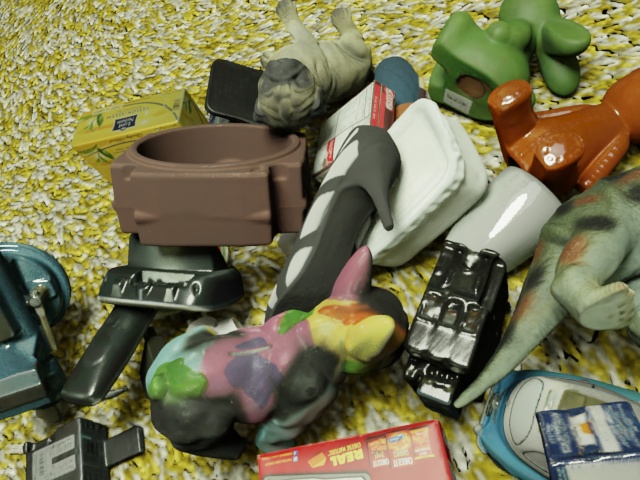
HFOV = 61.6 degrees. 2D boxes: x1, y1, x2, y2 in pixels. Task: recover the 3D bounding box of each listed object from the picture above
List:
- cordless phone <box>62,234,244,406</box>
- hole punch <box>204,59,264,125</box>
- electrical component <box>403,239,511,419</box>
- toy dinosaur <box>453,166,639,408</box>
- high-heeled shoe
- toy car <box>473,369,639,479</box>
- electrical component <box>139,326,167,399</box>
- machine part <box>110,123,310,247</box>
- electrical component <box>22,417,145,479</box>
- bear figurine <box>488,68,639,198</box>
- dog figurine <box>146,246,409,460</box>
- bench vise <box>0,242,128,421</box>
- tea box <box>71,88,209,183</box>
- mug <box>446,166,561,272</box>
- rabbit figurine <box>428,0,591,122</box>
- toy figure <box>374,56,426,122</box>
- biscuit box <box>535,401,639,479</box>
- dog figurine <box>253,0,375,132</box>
[{"bbox_3d":[-0.175,0.087,0.553,0.147,0.088,0.184,3,49,21],"label":"cordless phone"},{"bbox_3d":[-0.103,-0.172,0.743,0.116,0.092,0.142,11,51,-14],"label":"hole punch"},{"bbox_3d":[0.123,0.085,0.475,0.058,0.114,0.134,13,68,30],"label":"electrical component"},{"bbox_3d":[0.272,-0.006,0.438,0.405,0.131,0.192,-19,23,4],"label":"toy dinosaur"},{"bbox_3d":[-0.001,-0.002,0.556,0.248,0.086,0.145,-48,37,31],"label":"high-heeled shoe"},{"bbox_3d":[0.204,0.150,0.414,0.162,0.102,0.109,19,68,27],"label":"toy car"},{"bbox_3d":[-0.182,0.142,0.591,0.021,0.063,0.094,-1,38,-32],"label":"electrical component"},{"bbox_3d":[-0.112,-0.070,0.601,0.202,0.087,0.201,-1,25,2],"label":"machine part"},{"bbox_3d":[-0.250,0.231,0.569,0.119,0.047,0.075,-23,56,8],"label":"electrical component"},{"bbox_3d":[0.285,-0.123,0.536,0.196,0.131,0.120,-28,58,10],"label":"bear figurine"},{"bbox_3d":[-0.029,0.096,0.465,0.219,0.191,0.108,-50,38,34],"label":"dog figurine"},{"bbox_3d":[-0.339,0.088,0.634,0.129,0.223,0.241,-28,24,-3],"label":"bench vise"},{"bbox_3d":[-0.247,-0.143,0.763,0.170,0.098,0.068,-10,57,16],"label":"tea box"},{"bbox_3d":[0.171,-0.016,0.542,0.107,0.080,0.110,-44,54,1],"label":"mug"},{"bbox_3d":[0.229,-0.231,0.624,0.159,0.121,0.170,30,75,26],"label":"rabbit figurine"},{"bbox_3d":[0.106,-0.161,0.665,0.064,0.057,0.154,-33,53,35],"label":"toy figure"},{"bbox_3d":[0.191,0.207,0.338,0.059,0.063,0.202,-14,100,17],"label":"biscuit box"},{"bbox_3d":[0.004,-0.190,0.662,0.172,0.121,0.191,3,48,-11],"label":"dog figurine"}]
